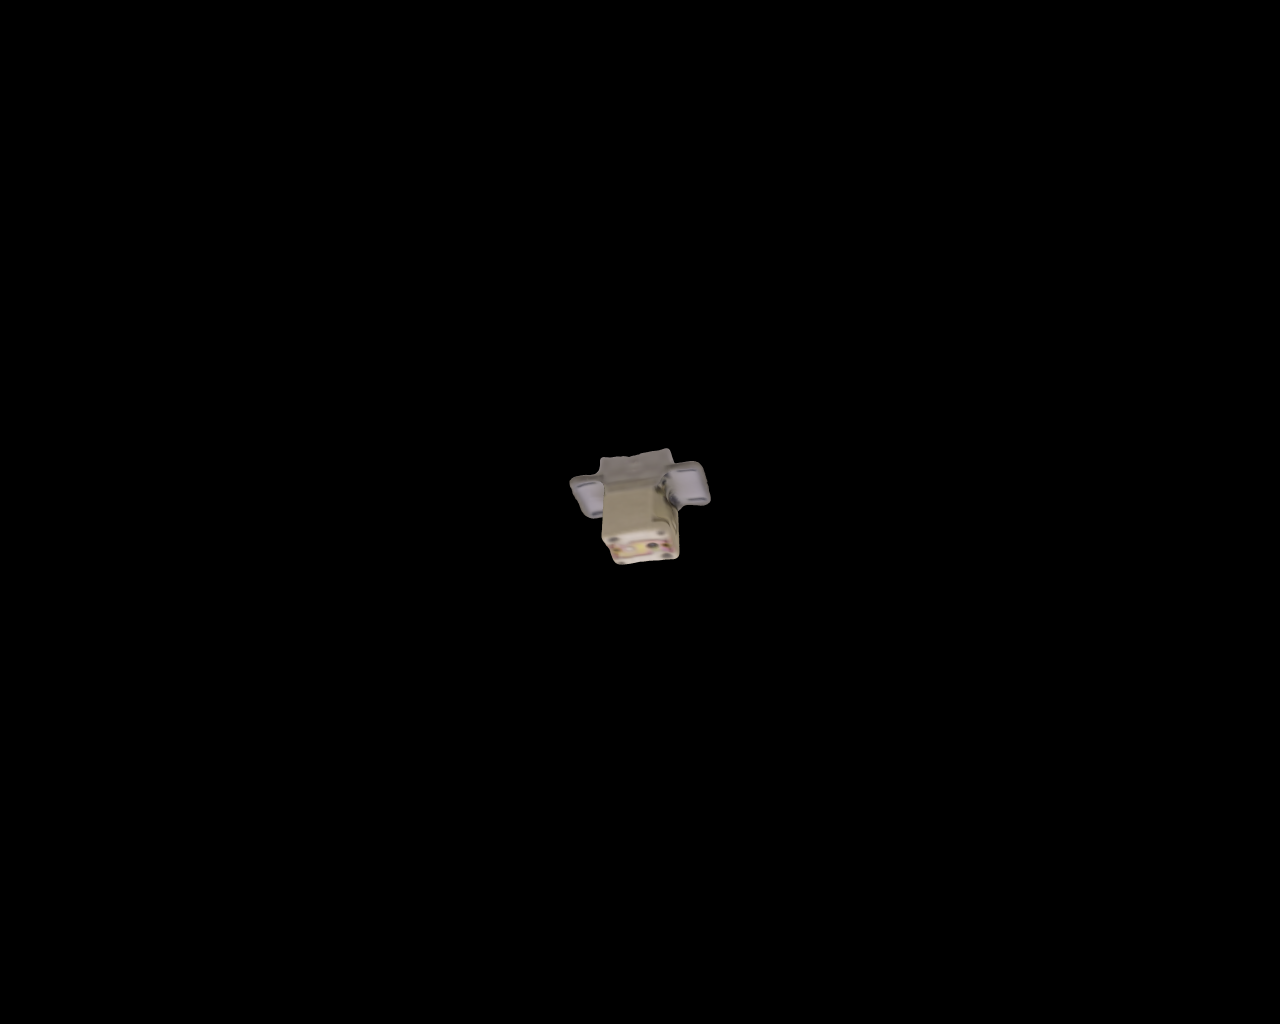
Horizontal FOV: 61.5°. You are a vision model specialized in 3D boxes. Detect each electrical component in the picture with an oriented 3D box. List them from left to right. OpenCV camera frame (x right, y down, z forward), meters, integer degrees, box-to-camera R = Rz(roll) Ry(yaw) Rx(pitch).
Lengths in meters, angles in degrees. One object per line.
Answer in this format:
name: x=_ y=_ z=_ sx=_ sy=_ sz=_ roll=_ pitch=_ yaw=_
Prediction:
electrical component: x=0.001 y=-0.003 z=0.650 sx=0.081 sy=0.064 sz=0.042 roll=-8 pitch=-36 yaw=11
